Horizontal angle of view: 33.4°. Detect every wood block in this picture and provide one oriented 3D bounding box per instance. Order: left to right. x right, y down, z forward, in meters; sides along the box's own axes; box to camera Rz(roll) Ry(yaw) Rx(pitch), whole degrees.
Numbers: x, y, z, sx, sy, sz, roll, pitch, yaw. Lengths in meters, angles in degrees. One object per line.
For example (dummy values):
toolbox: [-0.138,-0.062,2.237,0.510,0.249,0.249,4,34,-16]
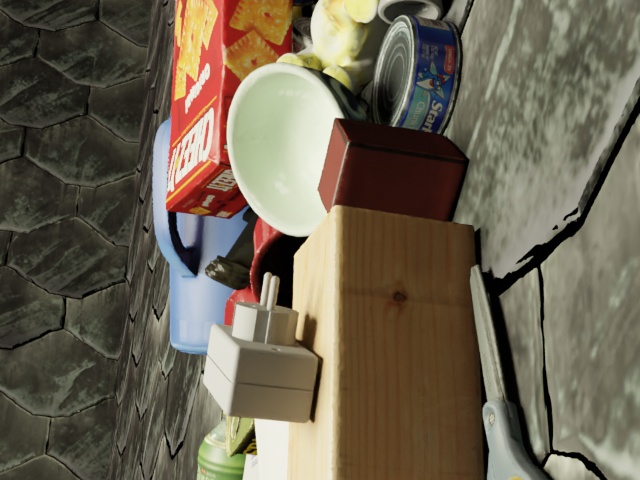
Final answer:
wood block: [0.036,0.096,0.610,0.090,0.090,0.206,128,147,-62]

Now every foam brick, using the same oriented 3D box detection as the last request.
foam brick: [0.044,-0.041,0.674,0.053,0.078,0.051,-110,31,-65]

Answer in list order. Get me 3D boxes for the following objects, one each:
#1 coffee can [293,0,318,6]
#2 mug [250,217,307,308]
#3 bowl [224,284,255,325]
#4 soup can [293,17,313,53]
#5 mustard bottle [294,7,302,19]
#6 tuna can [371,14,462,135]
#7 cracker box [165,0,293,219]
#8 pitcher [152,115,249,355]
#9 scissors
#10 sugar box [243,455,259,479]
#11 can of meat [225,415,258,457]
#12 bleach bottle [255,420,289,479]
coffee can: [-0.014,-0.299,0.970,0.140,0.102,0.103,116,157,-52]
mug: [-0.005,0.001,0.826,0.081,0.093,0.117,-103,32,-65]
bowl: [-0.048,0.093,0.933,0.162,0.055,0.162,174,90,-75]
soup can: [-0.005,-0.133,0.923,0.068,0.068,0.102,-106,28,-57]
mustard bottle: [-0.041,-0.189,1.106,0.191,0.058,0.096,-99,21,-49]
tuna can: [0.063,-0.108,0.720,0.086,0.033,0.086,-172,90,-75]
cracker box: [-0.082,-0.141,0.928,0.164,0.072,0.213,151,123,-65]
pitcher: [-0.098,-0.008,1.070,0.145,0.149,0.243,169,104,-79]
scissors: [0.088,0.112,0.549,0.202,0.016,0.096,-101,24,-51]
sugar box: [-0.044,0.257,0.924,0.093,0.048,0.176,151,128,-73]
can of meat: [-0.021,0.132,0.820,0.102,0.083,0.057,121,153,-57]
bleach bottle: [0.015,0.209,0.653,0.068,0.102,0.251,-26,60,39]
